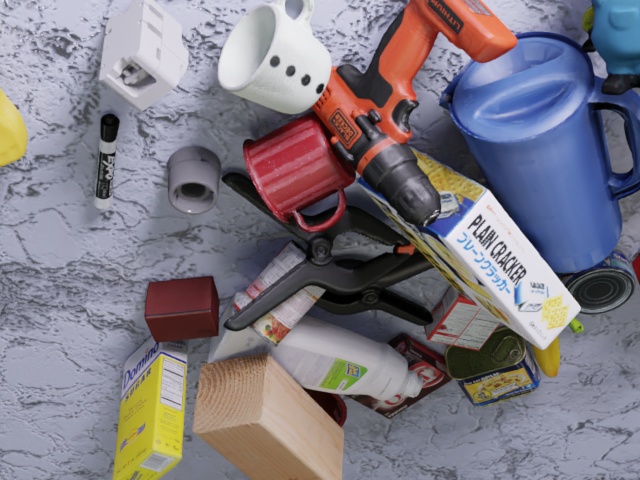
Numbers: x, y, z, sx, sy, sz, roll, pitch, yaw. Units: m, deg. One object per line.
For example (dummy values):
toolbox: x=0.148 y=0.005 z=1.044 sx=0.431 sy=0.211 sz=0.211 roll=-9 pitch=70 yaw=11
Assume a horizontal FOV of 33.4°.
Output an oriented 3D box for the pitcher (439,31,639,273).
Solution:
pitcher: x=0.231 y=-0.073 z=1.035 sx=0.145 sy=0.149 sz=0.242 roll=-33 pitch=137 yaw=1

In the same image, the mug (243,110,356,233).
mug: x=-0.013 y=-0.065 z=1.044 sx=0.082 sy=0.117 sz=0.093 roll=-26 pitch=163 yaw=15

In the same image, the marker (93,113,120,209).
marker: x=-0.216 y=-0.079 z=1.077 sx=0.020 sy=0.020 sz=0.121 roll=6 pitch=136 yaw=-11

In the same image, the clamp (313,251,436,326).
clamp: x=0.064 y=0.047 z=1.222 sx=0.171 sy=0.039 sz=0.120 roll=5 pitch=126 yaw=-15

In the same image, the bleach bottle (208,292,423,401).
bleach bottle: x=0.000 y=0.143 z=1.273 sx=0.250 sy=0.068 sz=0.103 roll=19 pitch=133 yaw=-12

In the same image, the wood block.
wood block: x=-0.056 y=0.227 z=1.266 sx=0.091 sy=0.090 sz=0.206 roll=-13 pitch=140 yaw=22

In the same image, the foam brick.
foam brick: x=-0.158 y=0.080 z=1.229 sx=0.078 sy=0.051 sz=0.053 roll=-6 pitch=140 yaw=2

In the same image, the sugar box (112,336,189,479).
sugar box: x=-0.199 y=0.198 z=1.260 sx=0.048 sy=0.176 sz=0.093 roll=26 pitch=129 yaw=-31

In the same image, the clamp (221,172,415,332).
clamp: x=-0.007 y=0.001 z=1.119 sx=0.210 sy=0.036 sz=0.164 roll=-8 pitch=94 yaw=-9

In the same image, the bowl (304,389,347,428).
bowl: x=-0.047 y=0.205 z=1.368 sx=0.162 sy=0.055 sz=0.162 roll=-2 pitch=137 yaw=-2

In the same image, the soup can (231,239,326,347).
soup can: x=-0.040 y=0.058 z=1.173 sx=0.102 sy=0.069 sz=0.068 roll=-48 pitch=128 yaw=0

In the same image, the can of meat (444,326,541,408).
can of meat: x=0.219 y=0.162 z=1.342 sx=0.102 sy=0.057 sz=0.084 roll=-19 pitch=137 yaw=17

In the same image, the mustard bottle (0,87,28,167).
mustard bottle: x=-0.338 y=-0.147 z=0.966 sx=0.096 sy=0.058 sz=0.191 roll=-7 pitch=137 yaw=2

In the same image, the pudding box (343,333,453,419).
pudding box: x=0.097 y=0.174 z=1.358 sx=0.114 sy=0.039 sz=0.090 roll=-36 pitch=128 yaw=29

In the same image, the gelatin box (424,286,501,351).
gelatin box: x=0.177 y=0.092 z=1.283 sx=0.073 sy=0.030 sz=0.089 roll=12 pitch=135 yaw=-19

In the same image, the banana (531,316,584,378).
banana: x=0.274 y=0.110 z=1.277 sx=0.037 sy=0.069 sz=0.198 roll=-15 pitch=158 yaw=-1

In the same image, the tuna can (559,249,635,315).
tuna can: x=0.322 y=0.049 z=1.245 sx=0.086 sy=0.034 sz=0.086 roll=-2 pitch=137 yaw=-2

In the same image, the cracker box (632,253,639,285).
cracker box: x=0.470 y=-0.009 z=1.166 sx=0.164 sy=0.072 sz=0.214 roll=10 pitch=135 yaw=-15

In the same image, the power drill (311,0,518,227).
power drill: x=0.086 y=-0.130 z=0.947 sx=0.057 sy=0.184 sz=0.188 roll=-9 pitch=145 yaw=-53
